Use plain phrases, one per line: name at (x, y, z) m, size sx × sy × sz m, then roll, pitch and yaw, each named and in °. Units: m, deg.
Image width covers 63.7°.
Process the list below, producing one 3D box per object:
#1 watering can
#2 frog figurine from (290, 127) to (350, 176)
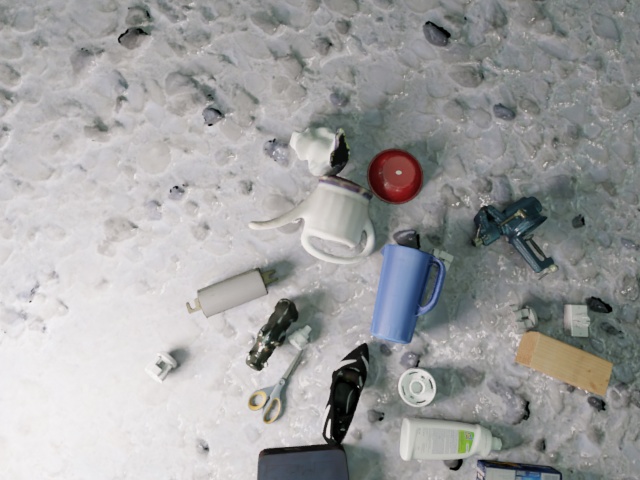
watering can at (0.004, -0.068, 1.343) m, size 0.346 × 0.104 × 0.226 m, roll 19°, pitch 81°, yaw -19°
frog figurine at (-0.004, -0.241, 1.405) m, size 0.160 × 0.122 × 0.137 m, roll 7°, pitch 90°, yaw 33°
